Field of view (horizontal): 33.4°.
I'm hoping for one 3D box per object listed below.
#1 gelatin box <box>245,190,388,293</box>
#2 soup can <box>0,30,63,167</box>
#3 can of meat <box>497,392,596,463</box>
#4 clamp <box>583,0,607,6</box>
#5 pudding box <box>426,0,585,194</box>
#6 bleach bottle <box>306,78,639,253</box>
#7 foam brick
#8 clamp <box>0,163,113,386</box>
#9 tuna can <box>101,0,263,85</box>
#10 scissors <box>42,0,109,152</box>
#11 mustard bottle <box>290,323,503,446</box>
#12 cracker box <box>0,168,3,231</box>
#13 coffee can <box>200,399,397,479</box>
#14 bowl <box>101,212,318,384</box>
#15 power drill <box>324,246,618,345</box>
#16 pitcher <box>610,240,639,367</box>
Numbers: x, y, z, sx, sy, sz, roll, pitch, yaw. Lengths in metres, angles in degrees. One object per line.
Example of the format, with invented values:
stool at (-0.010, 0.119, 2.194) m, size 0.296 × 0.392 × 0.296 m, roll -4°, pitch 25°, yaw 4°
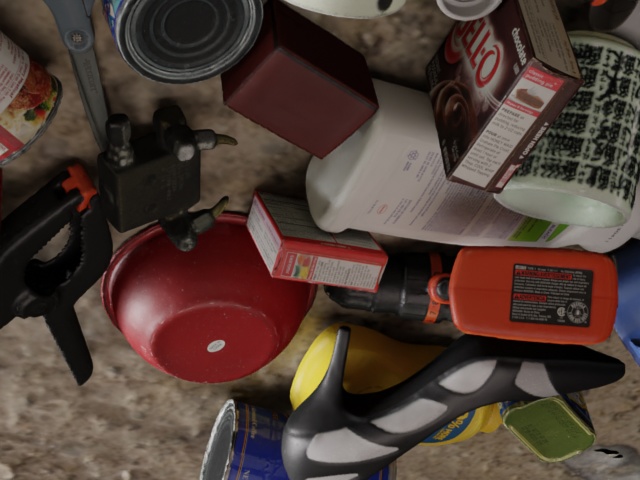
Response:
gelatin box at (-0.005, 0.001, 0.708) m, size 0.073 × 0.089 × 0.030 m, roll 10°, pitch 110°, yaw -21°
soup can at (-0.203, -0.095, 0.589) m, size 0.069 × 0.068 × 0.102 m, roll -30°, pitch 132°, yaw 19°
can of meat at (0.179, 0.122, 0.871) m, size 0.057 × 0.084 × 0.102 m, roll -29°, pitch 132°, yaw 21°
clamp at (0.134, -0.199, 0.565) m, size 0.120 × 0.039 × 0.171 m, roll -26°, pitch 140°, yaw 23°
pudding box at (0.102, -0.095, 0.612) m, size 0.039 × 0.113 × 0.090 m, roll 16°, pitch 130°, yaw -19°
bleach bottle at (0.124, -0.032, 0.718) m, size 0.250 × 0.068 × 0.103 m, roll 12°, pitch 131°, yaw -24°
foam brick at (-0.013, -0.095, 0.635) m, size 0.078 × 0.053 × 0.051 m, roll 27°, pitch 125°, yaw -31°
clamp at (-0.193, 0.038, 0.736) m, size 0.164 × 0.036 × 0.210 m, roll 6°, pitch 128°, yaw -49°
tuna can at (-0.075, -0.128, 0.590) m, size 0.086 × 0.034 × 0.086 m, roll -15°, pitch 142°, yaw -12°
scissors at (-0.123, -0.130, 0.606) m, size 0.096 × 0.016 × 0.201 m, roll -18°, pitch 136°, yaw 8°
mustard bottle at (0.079, 0.126, 0.874) m, size 0.191 × 0.058 × 0.096 m, roll 14°, pitch 125°, yaw -23°
cracker box at (-0.263, 0.063, 0.636) m, size 0.164 × 0.214 × 0.072 m, roll -37°, pitch 133°, yaw 25°
coffee can at (-0.021, 0.198, 0.884) m, size 0.140 × 0.103 × 0.103 m, roll 17°, pitch 131°, yaw -13°
bowl at (-0.078, 0.055, 0.776) m, size 0.162 × 0.055 × 0.162 m, roll -5°, pitch 136°, yaw -5°
power drill at (0.102, 0.033, 0.716) m, size 0.184 × 0.057 × 0.188 m, roll 3°, pitch 179°, yaw -7°
pitcher at (0.323, 0.017, 0.749) m, size 0.243 × 0.149 × 0.144 m, roll -35°, pitch 130°, yaw 20°
